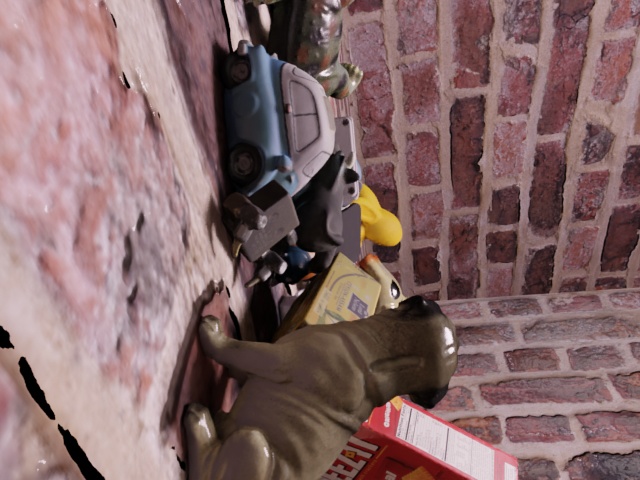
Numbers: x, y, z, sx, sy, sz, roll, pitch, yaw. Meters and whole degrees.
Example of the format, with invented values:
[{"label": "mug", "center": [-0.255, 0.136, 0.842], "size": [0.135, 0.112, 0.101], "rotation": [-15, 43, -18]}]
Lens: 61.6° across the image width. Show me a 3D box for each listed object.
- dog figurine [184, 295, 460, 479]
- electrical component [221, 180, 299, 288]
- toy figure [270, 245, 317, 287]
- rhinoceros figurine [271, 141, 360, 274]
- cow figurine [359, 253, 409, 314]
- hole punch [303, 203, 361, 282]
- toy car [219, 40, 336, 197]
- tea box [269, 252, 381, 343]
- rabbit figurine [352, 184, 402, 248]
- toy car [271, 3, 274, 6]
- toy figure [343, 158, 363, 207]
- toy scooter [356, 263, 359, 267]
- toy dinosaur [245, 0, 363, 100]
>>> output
[{"label": "dog figurine", "center": [0.012, 0.130, 0.394], "size": [0.121, 0.191, 0.172], "rotation": [63, 25, -70]}, {"label": "electrical component", "center": [-0.051, -0.006, 0.482], "size": [0.045, 0.078, 0.102], "rotation": [46, -21, 30]}, {"label": "toy figure", "center": [-0.026, 0.024, 0.668], "size": [0.058, 0.064, 0.154], "rotation": [45, 10, 5]}, {"label": "rhinoceros figurine", "center": [-0.005, -0.050, 0.615], "size": [0.190, 0.073, 0.112], "rotation": [-82, -162, -52]}, {"label": "cow figurine", "center": [0.102, 0.092, 0.874], "size": [0.127, 0.085, 0.195], "rotation": [54, 6, 11]}, {"label": "hole punch", "center": [-0.002, -0.003, 0.833], "size": [0.116, 0.092, 0.142], "rotation": [-37, 138, -47]}, {"label": "toy car", "center": [-0.036, -0.111, 0.528], "size": [0.109, 0.103, 0.161], "rotation": [-30, 117, -83]}, {"label": "tea box", "center": [0.001, 0.093, 0.564], "size": [0.098, 0.068, 0.170], "rotation": [-49, -176, 26]}, {"label": "rabbit figurine", "center": [0.078, -0.032, 1.078], "size": [0.122, 0.173, 0.162], "rotation": [-75, 163, -58]}, {"label": "toy car", "center": [-0.042, -0.340, 0.798], "size": [0.201, 0.056, 0.073], "rotation": [72, 15, -61]}, {"label": "toy figure", "center": [0.017, -0.118, 0.839], "size": [0.180, 0.089, 0.082], "rotation": [-127, -156, -55]}, {"label": "toy scooter", "center": [0.059, 0.132, 1.215], "size": [0.135, 0.075, 0.183], "rotation": [30, 60, -79]}, {"label": "toy dinosaur", "center": [-0.019, -0.257, 0.694], "size": [0.192, 0.131, 0.404], "rotation": [-40, 153, -30]}]
